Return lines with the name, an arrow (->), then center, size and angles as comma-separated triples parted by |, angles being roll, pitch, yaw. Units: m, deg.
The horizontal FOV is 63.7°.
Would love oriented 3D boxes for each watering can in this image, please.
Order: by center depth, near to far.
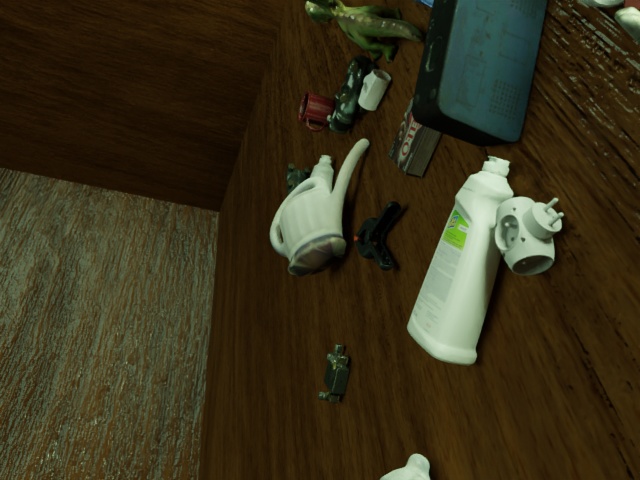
watering can -> 0.004, -0.058, 1.162 | 0.342, 0.103, 0.229 | -39, 51, 32

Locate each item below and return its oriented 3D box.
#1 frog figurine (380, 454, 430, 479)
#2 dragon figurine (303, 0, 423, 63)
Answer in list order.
frog figurine -> 0.114, 0.359, 0.632 | 0.162, 0.123, 0.134 | -44, -24, -49
dragon figurine -> 0.055, -0.482, 1.100 | 0.416, 0.242, 0.121 | -120, 50, -67
